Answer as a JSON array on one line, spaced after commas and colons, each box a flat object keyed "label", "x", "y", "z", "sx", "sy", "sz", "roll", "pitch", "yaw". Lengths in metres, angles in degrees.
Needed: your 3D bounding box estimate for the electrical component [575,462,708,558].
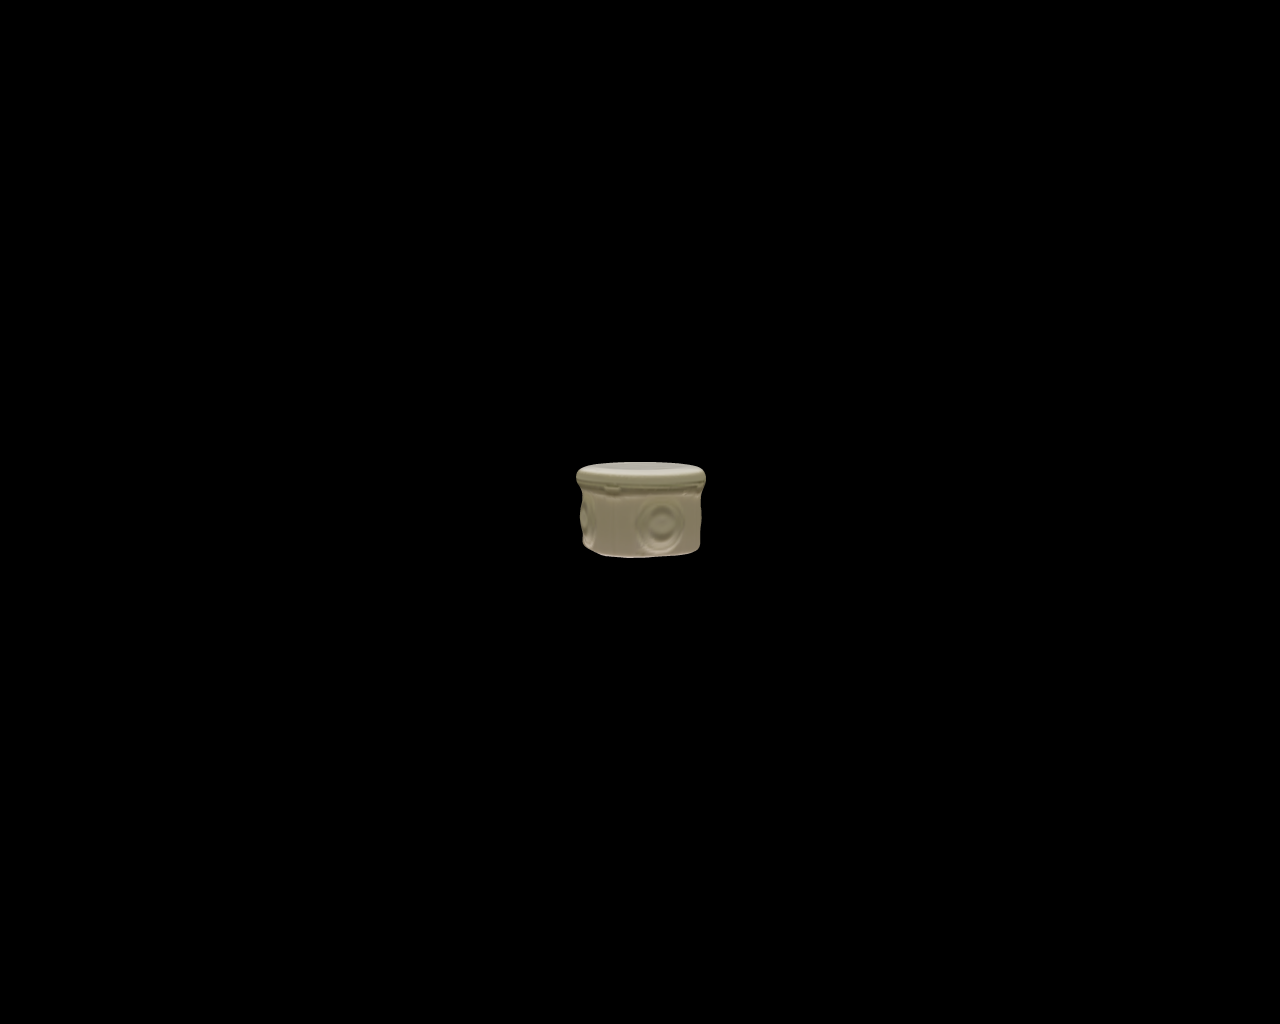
[{"label": "electrical component", "x": 0.001, "y": -0.003, "z": 0.650, "sx": 0.080, "sy": 0.051, "sz": 0.080, "roll": 0, "pitch": 7, "yaw": 0}]
